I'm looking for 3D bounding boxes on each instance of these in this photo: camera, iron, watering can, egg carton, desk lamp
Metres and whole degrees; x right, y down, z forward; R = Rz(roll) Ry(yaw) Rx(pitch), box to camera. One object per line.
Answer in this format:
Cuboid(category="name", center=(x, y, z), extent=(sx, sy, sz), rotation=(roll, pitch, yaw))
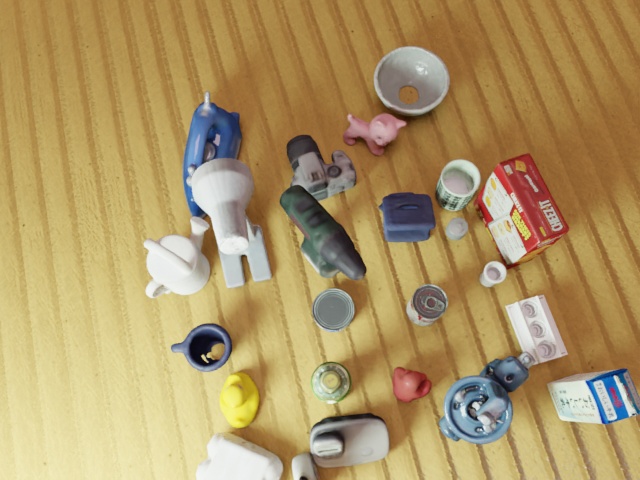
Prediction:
Cuboid(category="camera", center=(-0.008, -0.163, 1.219), extent=(0.143, 0.101, 0.137), rotation=(-20, 74, -4))
Cuboid(category="iron", center=(-0.246, -0.178, 1.208), extent=(0.118, 0.141, 0.258), rotation=(8, 74, 4))
Cuboid(category="watering can", center=(-0.282, 0.033, 1.120), extent=(0.101, 0.194, 0.173), rotation=(12, 74, 5))
Cuboid(category="egg carton", center=(-0.149, 0.430, 1.067), extent=(0.150, 0.069, 0.107), rotation=(20, 75, 7))
Cuboid(category="desk lamp", center=(-0.168, -0.031, 1.126), extent=(0.118, 0.213, 0.203), rotation=(-15, 74, -3))

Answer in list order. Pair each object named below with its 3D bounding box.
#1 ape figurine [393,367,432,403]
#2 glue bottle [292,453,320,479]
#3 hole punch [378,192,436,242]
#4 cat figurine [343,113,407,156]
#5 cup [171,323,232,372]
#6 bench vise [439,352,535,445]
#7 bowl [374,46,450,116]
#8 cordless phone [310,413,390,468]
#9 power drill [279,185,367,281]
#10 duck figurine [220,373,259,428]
Cuboid(category="ape figurine", center=(0.173, 0.273, 1.093), extent=(0.076, 0.092, 0.077), rotation=(-43, 77, -10))
Cuboid(category="glue bottle", center=(-0.025, 0.422, 1.012), extent=(0.037, 0.173, 0.078), rotation=(-23, 74, -5))
Cuboid(category="hole punch", center=(0.180, -0.054, 1.188), extent=(0.108, 0.091, 0.101), rotation=(-3, 74, 1))
Cuboid(category="cat figurine", center=(0.116, -0.240, 1.230), extent=(0.127, 0.118, 0.067), rotation=(21, 75, 7))
Cuboid(category="cup", center=(-0.223, 0.214, 1.118), extent=(0.117, 0.095, 0.091), rotation=(-3, 74, 1))
Cuboid(category="bench vise", center=(0.302, 0.270, 1.024), extent=(0.121, 0.220, 0.207), rotation=(29, 77, 10))
Cuboid(category="bowl", center=(0.201, -0.342, 1.279), extent=(0.167, 0.075, 0.167), rotation=(0, 74, 1))
Cuboid(category="cordless phone", center=(0.053, 0.361, 1.022), extent=(0.147, 0.185, 0.094), rotation=(-10, 74, -1))
Cuboid(category="power drill", center=(0.010, 0.004, 1.114), extent=(0.076, 0.208, 0.229), rotation=(-38, 76, -9))
Cuboid(category="duck figurine", center=(-0.158, 0.305, 1.095), extent=(0.077, 0.086, 0.104), rotation=(-6, 74, 0))
